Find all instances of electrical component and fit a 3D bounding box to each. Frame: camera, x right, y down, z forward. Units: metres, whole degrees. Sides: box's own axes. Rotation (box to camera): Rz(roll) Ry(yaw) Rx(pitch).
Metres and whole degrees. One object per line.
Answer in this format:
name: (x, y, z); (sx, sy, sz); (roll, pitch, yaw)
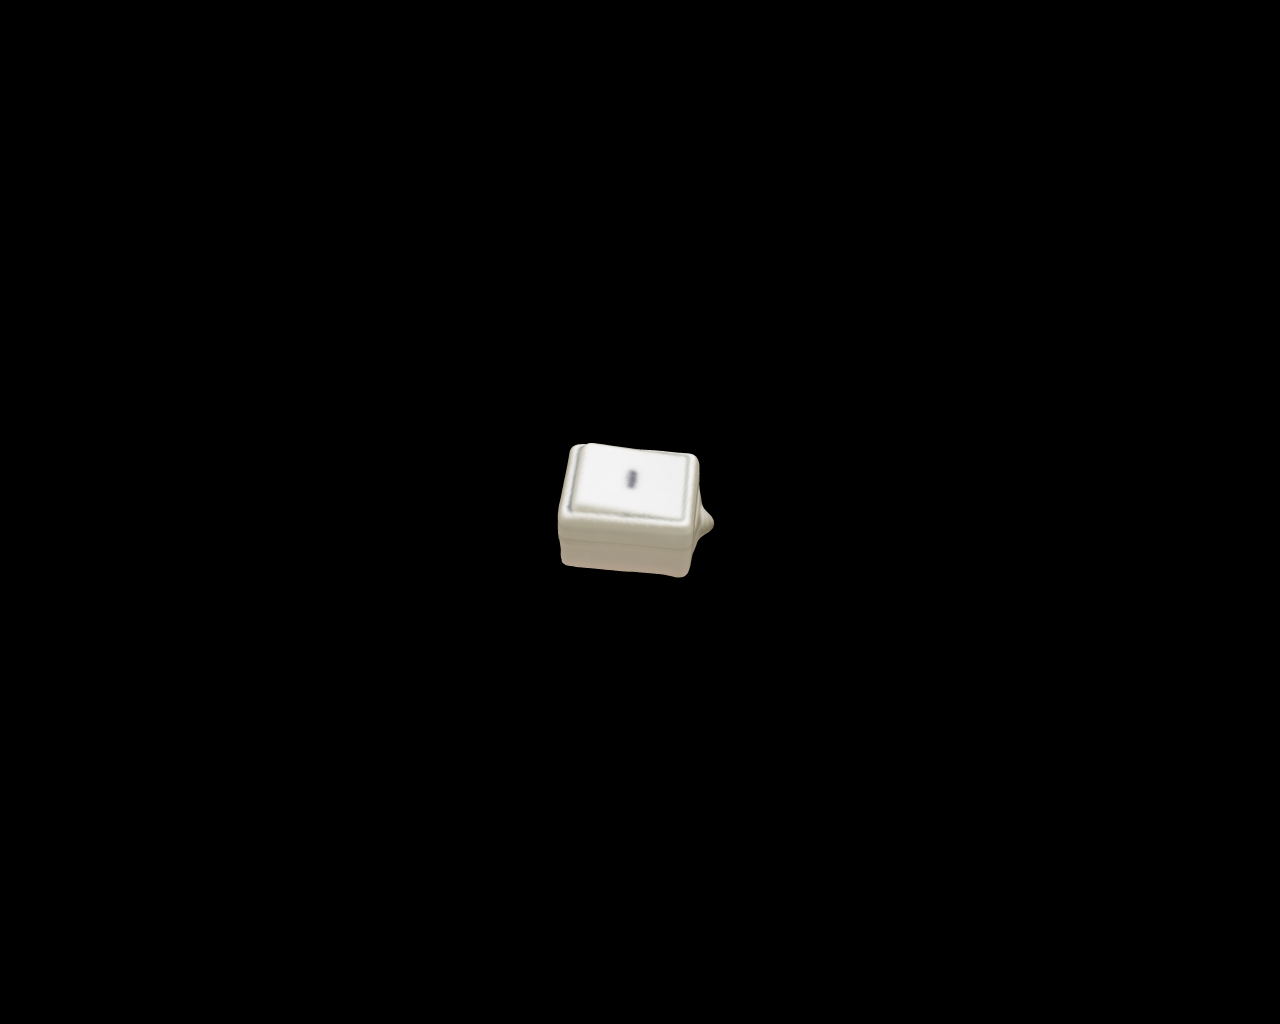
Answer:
electrical component: (0.001, -0.003, 0.650); (0.096, 0.062, 0.061); (5, -37, 4)
